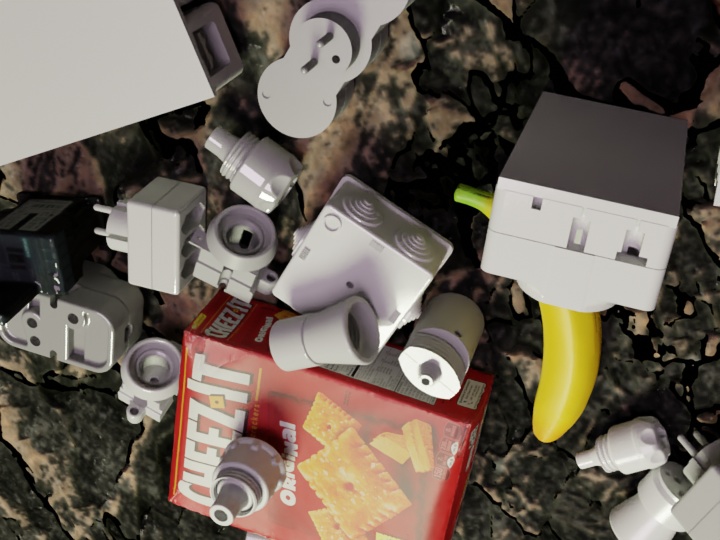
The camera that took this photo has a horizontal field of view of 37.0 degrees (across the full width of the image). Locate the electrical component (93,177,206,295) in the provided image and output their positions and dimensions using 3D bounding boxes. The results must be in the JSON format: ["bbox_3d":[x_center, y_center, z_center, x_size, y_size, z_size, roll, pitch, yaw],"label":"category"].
[{"bbox_3d":[-0.153,-0.028,0.758,0.077,0.047,0.065,13,120,12],"label":"electrical component"}]

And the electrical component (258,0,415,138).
[{"bbox_3d":[-0.017,-0.136,0.640,0.052,0.073,0.138,35,122,-1],"label":"electrical component"}]

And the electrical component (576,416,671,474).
[{"bbox_3d":[0.176,0.122,0.729,0.061,0.035,0.035,-23,107,30],"label":"electrical component"}]

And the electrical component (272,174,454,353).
[{"bbox_3d":[0.000,0.000,0.718,0.100,0.048,0.099,34,122,0],"label":"electrical component"}]

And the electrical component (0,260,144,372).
[{"bbox_3d":[-0.213,0.030,0.801,0.095,0.059,0.053,16,120,11],"label":"electrical component"}]

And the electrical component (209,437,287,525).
[{"bbox_3d":[-0.081,0.147,0.731,0.048,0.062,0.048,9,119,16],"label":"electrical component"}]

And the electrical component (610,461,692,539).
[{"bbox_3d":[0.205,0.164,0.735,0.045,0.045,0.055,33,121,0],"label":"electrical component"}]

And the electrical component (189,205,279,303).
[{"bbox_3d":[-0.083,-0.013,0.733,0.066,0.048,0.055,27,148,-2],"label":"electrical component"}]

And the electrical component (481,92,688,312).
[{"bbox_3d":[0.127,-0.040,0.594,0.089,0.150,0.061,14,119,12],"label":"electrical component"}]

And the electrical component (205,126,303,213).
[{"bbox_3d":[-0.073,-0.070,0.711,0.062,0.043,0.043,36,122,0],"label":"electrical component"}]

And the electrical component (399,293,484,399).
[{"bbox_3d":[0.053,0.052,0.708,0.043,0.081,0.043,8,118,15],"label":"electrical component"}]

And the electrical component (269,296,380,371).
[{"bbox_3d":[-0.026,0.044,0.697,0.065,0.044,0.044,-13,111,30],"label":"electrical component"}]

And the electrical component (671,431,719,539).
[{"bbox_3d":[0.237,0.135,0.698,0.075,0.083,0.047,54,129,33],"label":"electrical component"}]

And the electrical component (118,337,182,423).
[{"bbox_3d":[-0.153,0.078,0.801,0.048,0.066,0.055,30,155,3],"label":"electrical component"}]

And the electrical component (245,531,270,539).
[{"bbox_3d":[-0.060,0.210,0.845,0.047,0.055,0.055,11,119,9],"label":"electrical component"}]

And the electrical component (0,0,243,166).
[{"bbox_3d":[-0.181,-0.145,0.699,0.186,0.060,0.105,-13,111,24],"label":"electrical component"}]
